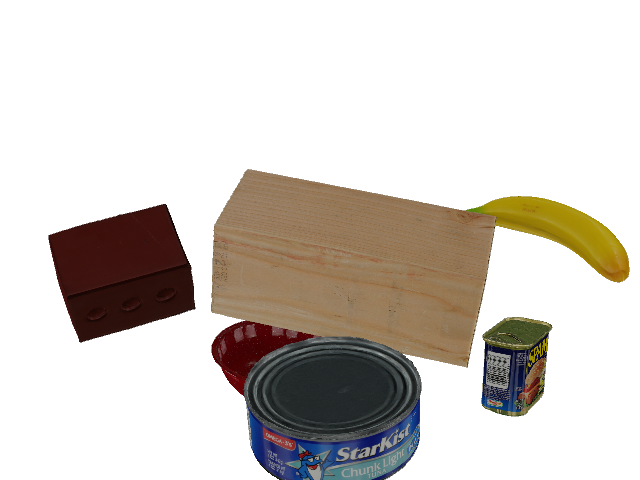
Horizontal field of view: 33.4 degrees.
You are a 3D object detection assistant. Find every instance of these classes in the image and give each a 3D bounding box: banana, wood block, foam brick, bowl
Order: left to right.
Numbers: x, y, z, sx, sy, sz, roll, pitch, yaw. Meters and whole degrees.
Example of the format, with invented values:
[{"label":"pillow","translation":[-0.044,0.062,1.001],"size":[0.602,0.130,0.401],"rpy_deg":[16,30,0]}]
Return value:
[{"label":"foam brick","translation":[-0.124,0.020,0.664],"size":[0.078,0.051,0.053],"rpy_deg":[-16,-32,-13]},{"label":"bowl","translation":[-0.051,0.154,1.291],"size":[0.162,0.055,0.162],"rpy_deg":[3,25,-2]},{"label":"wood block","translation":[0.026,0.020,0.844],"size":[0.206,0.090,0.090],"rpy_deg":[11,35,8]},{"label":"banana","translation":[0.227,-0.007,1.024],"size":[0.069,0.037,0.198],"rpy_deg":[-39,37,-24]}]

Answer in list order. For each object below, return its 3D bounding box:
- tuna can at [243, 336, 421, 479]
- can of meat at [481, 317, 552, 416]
[{"label":"tuna can","translation":[0.006,0.083,0.520],"size":[0.086,0.034,0.086],"rpy_deg":[-2,26,1]},{"label":"can of meat","translation":[0.218,0.140,1.194],"size":[0.058,0.084,0.101],"rpy_deg":[9,15,28]}]
